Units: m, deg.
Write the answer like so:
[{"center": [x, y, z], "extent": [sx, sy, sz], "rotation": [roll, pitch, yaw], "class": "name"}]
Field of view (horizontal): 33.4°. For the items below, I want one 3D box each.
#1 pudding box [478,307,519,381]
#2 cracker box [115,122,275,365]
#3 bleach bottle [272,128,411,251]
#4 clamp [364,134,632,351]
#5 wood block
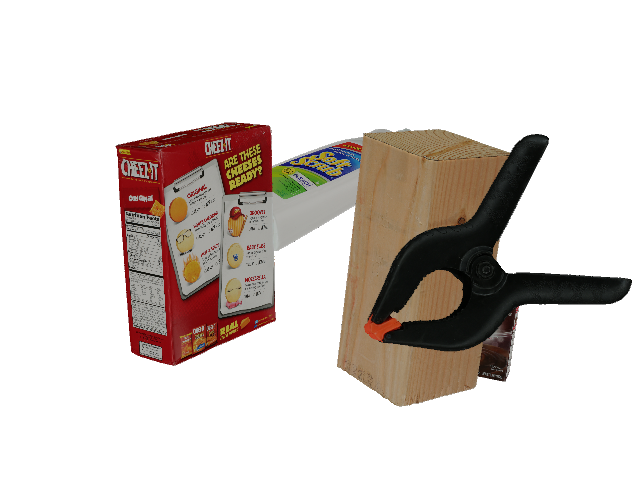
[{"center": [0.147, 0.090, 1.117], "extent": [0.113, 0.090, 0.039], "rotation": [9, 21, 13], "class": "pudding box"}, {"center": [-0.121, -0.002, 1.075], "extent": [0.072, 0.214, 0.163], "rotation": [9, 18, 35], "class": "cracker box"}, {"center": [0.013, -0.077, 1.277], "extent": [0.250, 0.068, 0.103], "rotation": [-30, 45, -31], "class": "bleach bottle"}, {"center": [0.112, 0.025, 0.681], "extent": [0.171, 0.120, 0.039], "rotation": [-38, -8, -5], "class": "clamp"}, {"center": [0.084, 0.020, 0.885], "extent": [0.090, 0.206, 0.090], "rotation": [-7, 22, -36], "class": "wood block"}]
